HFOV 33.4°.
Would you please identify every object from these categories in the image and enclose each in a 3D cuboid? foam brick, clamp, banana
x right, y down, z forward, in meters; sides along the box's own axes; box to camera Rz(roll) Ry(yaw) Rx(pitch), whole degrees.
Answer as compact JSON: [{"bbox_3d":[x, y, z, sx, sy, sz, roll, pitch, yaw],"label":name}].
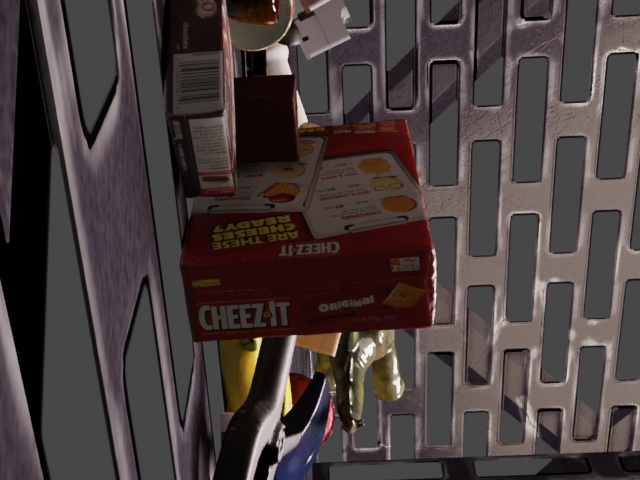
[{"bbox_3d":[-0.054,-0.088,0.782,0.051,0.078,0.053,-87,175,-64],"label":"foam brick"},{"bbox_3d":[-0.059,-0.229,1.028,0.120,0.039,0.171,-30,-109,57],"label":"clamp"},{"bbox_3d":[-0.044,0.154,0.804,0.209,0.036,0.164,-70,164,-50],"label":"clamp"},{"bbox_3d":[-0.063,0.134,0.908,0.069,0.037,0.198,-94,180,-50],"label":"banana"}]

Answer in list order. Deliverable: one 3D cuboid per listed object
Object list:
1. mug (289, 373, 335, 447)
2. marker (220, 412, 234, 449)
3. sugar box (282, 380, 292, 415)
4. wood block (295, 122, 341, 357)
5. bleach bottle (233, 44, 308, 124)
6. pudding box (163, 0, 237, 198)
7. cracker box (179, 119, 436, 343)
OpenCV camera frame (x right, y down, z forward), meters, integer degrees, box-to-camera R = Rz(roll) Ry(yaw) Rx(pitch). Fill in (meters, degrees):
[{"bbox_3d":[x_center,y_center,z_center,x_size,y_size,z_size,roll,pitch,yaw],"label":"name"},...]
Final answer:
[{"bbox_3d":[-0.037,0.197,1.288,0.117,0.093,0.081,59,-4,20],"label":"mug"},{"bbox_3d":[-0.070,0.201,0.865,0.020,0.020,0.121,80,8,-84],"label":"marker"},{"bbox_3d":[-0.053,0.231,1.152,0.093,0.048,0.176,86,0,-60],"label":"sugar box"},{"bbox_3d":[-0.008,0.001,1.042,0.091,0.090,0.206,159,-53,-80],"label":"wood block"},{"bbox_3d":[-0.046,-0.134,1.137,0.103,0.068,0.251,-150,-137,-76],"label":"bleach bottle"},{"bbox_3d":[-0.074,-0.097,0.684,0.090,0.039,0.113,87,1,-58],"label":"pudding box"},{"bbox_3d":[-0.008,-0.013,0.777,0.213,0.164,0.072,-91,176,-61],"label":"cracker box"}]
